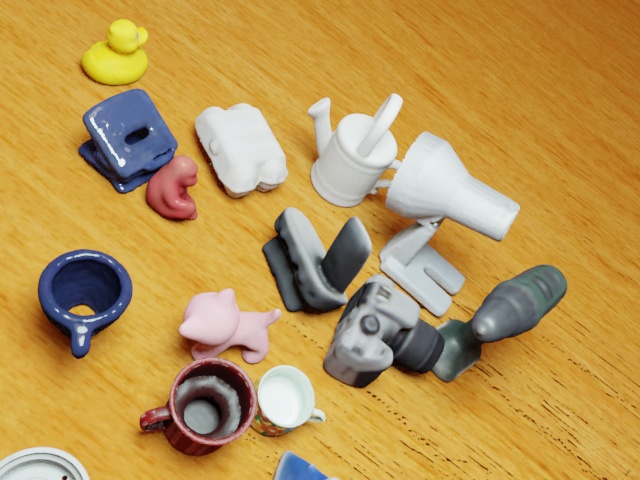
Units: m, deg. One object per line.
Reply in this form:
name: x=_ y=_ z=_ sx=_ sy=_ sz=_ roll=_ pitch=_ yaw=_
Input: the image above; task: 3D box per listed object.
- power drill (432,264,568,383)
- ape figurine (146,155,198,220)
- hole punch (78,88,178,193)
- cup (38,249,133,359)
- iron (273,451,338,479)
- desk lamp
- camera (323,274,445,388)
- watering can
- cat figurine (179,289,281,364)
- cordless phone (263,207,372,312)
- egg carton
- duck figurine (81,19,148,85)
power drill: x=0.228 y=0.114 z=0.772 sx=0.230 sy=0.208 sz=0.075 roll=-24 pitch=72 yaw=-36
ape figurine: x=-0.188 y=-0.076 z=0.761 sx=0.076 sy=0.092 sz=0.078 roll=17 pitch=53 yaw=-16
hole punch: x=-0.251 y=-0.135 z=0.768 sx=0.101 sy=0.091 sz=0.109 roll=43 pitch=50 yaw=4
cup: x=-0.256 y=0.082 z=0.619 sx=0.092 sy=0.095 sz=0.117 roll=6 pitch=57 yaw=-24
iron: x=0.016 y=0.327 z=0.565 sx=0.119 sy=0.141 sz=0.258 roll=-2 pitch=60 yaw=-28
desk lamp: x=0.172 y=-0.026 z=0.833 sx=0.203 sy=0.213 sz=0.118 roll=41 pitch=50 yaw=3
camera: x=0.096 y=0.130 z=0.764 sx=0.137 sy=0.100 sz=0.143 roll=32 pitch=50 yaw=-5
watering can: x=0.059 y=-0.146 z=0.867 sx=0.173 sy=0.193 sz=0.101 roll=15 pitch=53 yaw=-17
cat figurine: x=-0.107 y=0.096 z=0.671 sx=0.128 sy=0.117 sz=0.067 roll=3 pitch=58 yaw=-25
cordless phone: x=0.007 y=0.003 z=0.748 sx=0.094 sy=0.185 sz=0.147 roll=-15 pitch=67 yaw=-34
egg carton: x=-0.118 y=-0.135 z=0.850 sx=0.107 sy=0.069 sz=0.150 roll=-17 pitch=68 yaw=-34
duck figurine: x=-0.299 y=-0.284 z=0.846 sx=0.105 sy=0.086 sz=0.077 roll=-33 pitch=77 yaw=-38
